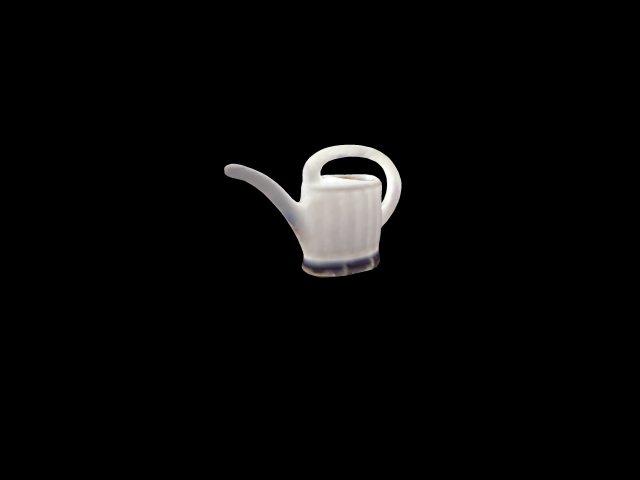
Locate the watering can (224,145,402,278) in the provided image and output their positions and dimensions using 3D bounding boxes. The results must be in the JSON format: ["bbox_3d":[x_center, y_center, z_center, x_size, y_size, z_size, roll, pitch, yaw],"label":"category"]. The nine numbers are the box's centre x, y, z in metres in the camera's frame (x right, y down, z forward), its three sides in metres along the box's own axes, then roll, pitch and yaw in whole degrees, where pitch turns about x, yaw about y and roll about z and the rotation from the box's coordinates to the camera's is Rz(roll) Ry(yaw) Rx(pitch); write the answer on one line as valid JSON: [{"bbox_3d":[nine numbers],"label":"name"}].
[{"bbox_3d":[0.003,-0.043,0.850,0.349,0.222,0.104,-9,15,-35],"label":"watering can"}]
